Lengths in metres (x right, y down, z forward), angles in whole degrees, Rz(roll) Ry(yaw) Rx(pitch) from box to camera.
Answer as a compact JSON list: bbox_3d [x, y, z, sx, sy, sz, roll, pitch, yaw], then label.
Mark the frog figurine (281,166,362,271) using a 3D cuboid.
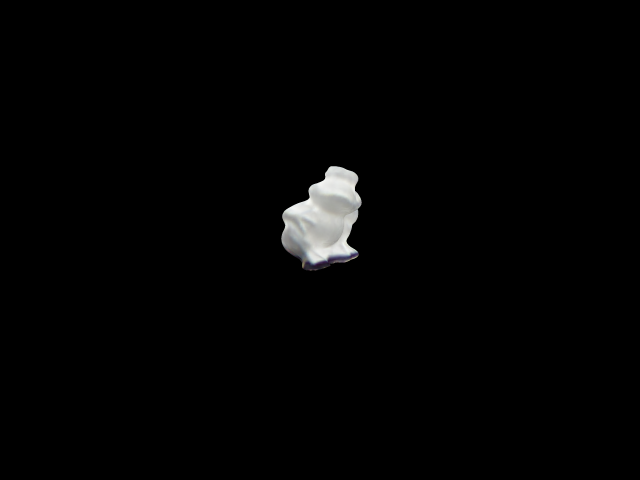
[{"bbox_3d":[0.003,-0.043,0.850,0.138,0.158,0.123,-5,11,-23],"label":"frog figurine"}]
